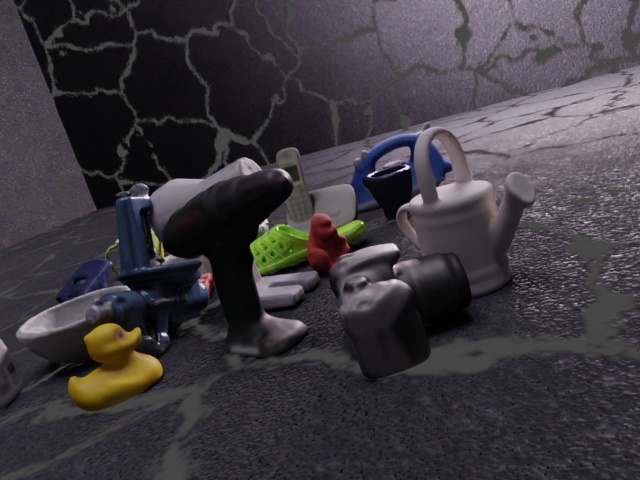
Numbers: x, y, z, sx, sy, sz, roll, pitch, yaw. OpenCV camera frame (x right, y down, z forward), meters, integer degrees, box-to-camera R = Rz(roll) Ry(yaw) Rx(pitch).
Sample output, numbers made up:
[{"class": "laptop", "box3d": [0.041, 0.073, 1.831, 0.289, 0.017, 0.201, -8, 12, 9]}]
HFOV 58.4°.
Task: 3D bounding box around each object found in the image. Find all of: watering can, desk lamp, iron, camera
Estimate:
[{"class": "watering can", "box3d": [0.163, -0.039, 0.669, 0.172, 0.194, 0.101, -10, 15, 24]}, {"class": "desk lamp", "box3d": [-0.131, -0.006, 0.848, 0.202, 0.214, 0.118, -10, 15, 25]}, {"class": "iron", "box3d": [0.159, -0.161, 1.274, 0.258, 0.141, 0.118, -20, 14, -14]}, {"class": "camera", "box3d": [0.084, 0.055, 0.590, 0.137, 0.101, 0.143, -17, 14, 0]}]

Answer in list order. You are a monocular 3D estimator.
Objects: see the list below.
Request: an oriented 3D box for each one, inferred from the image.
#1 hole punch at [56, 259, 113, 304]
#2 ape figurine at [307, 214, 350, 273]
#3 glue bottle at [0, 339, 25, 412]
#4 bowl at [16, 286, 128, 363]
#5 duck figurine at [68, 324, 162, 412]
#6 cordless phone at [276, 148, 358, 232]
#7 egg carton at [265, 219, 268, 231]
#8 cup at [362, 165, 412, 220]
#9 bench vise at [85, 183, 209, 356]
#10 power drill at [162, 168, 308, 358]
[{"class": "hole punch", "box3d": [-0.444, 0.093, 1.095, 0.108, 0.091, 0.101, -7, 17, 36]}, {"class": "ape figurine", "box3d": [0.008, 0.003, 0.906, 0.078, 0.092, 0.076, -25, 16, -30]}, {"class": "glue bottle", "box3d": [-0.447, 0.137, 0.746, 0.037, 0.173, 0.078, -16, 14, 3]}, {"class": "bowl", "box3d": [-0.351, 0.135, 0.852, 0.167, 0.075, 0.167, -16, 14, 4]}, {"class": "duck figurine", "box3d": [-0.247, 0.142, 0.672, 0.105, 0.086, 0.077, -24, 15, -26]}, {"class": "cordless phone", "box3d": [-0.009, -0.101, 1.142, 0.147, 0.185, 0.094, -14, 14, 11]}, {"class": "egg carton", "box3d": [-0.170, -0.029, 1.297, 0.107, 0.069, 0.150, -19, 14, -7]}, {"class": "cup", "box3d": [0.133, -0.089, 1.117, 0.092, 0.095, 0.117, -27, 17, -35]}, {"class": "bench vise", "box3d": [-0.240, 0.038, 0.792, 0.121, 0.220, 0.207, -15, 14, 7]}, {"class": "power drill", "box3d": [-0.091, 0.028, 0.675, 0.228, 0.208, 0.076, -5, 18, 41]}]
